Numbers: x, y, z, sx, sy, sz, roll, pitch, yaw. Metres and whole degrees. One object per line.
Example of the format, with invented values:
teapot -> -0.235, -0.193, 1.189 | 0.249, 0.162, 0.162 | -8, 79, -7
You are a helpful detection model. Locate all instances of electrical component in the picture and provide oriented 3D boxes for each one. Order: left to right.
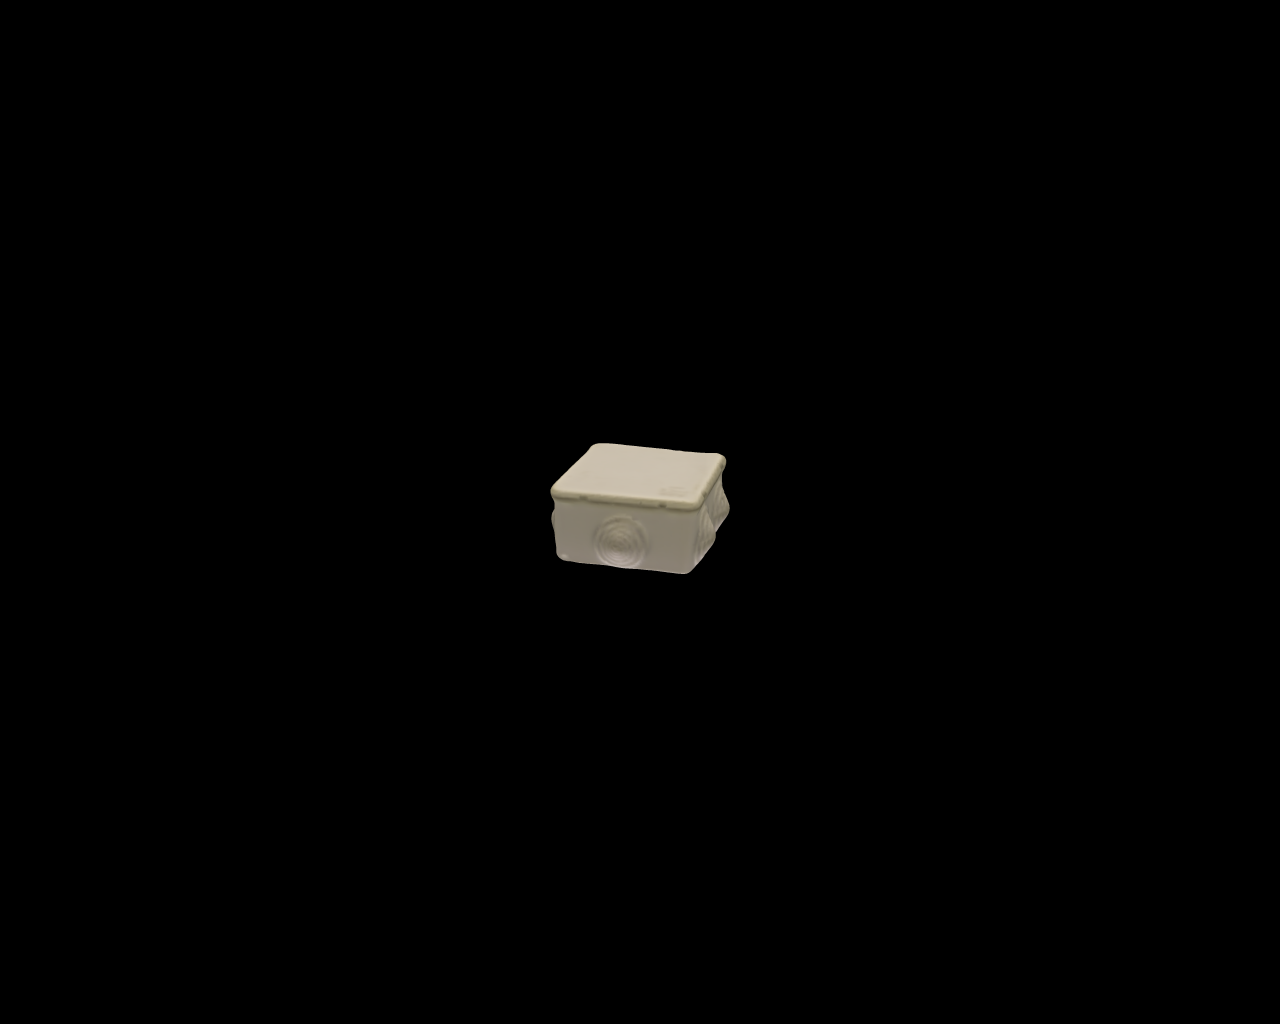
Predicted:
electrical component -> 0.001, -0.003, 0.650 | 0.100, 0.048, 0.100 | 6, 23, 14
